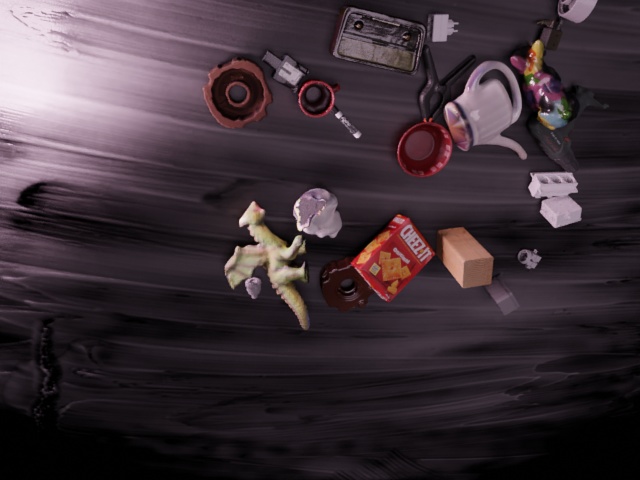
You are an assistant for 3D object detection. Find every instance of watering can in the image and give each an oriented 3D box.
[{"bbox_3d":[0.472,-0.323,1.441,0.225,0.106,0.341,-30,123,-2],"label":"watering can"}]

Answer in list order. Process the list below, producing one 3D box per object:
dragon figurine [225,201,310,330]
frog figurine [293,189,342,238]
[{"bbox_3d":[-0.153,0.089,1.505,0.243,0.123,0.405,-3,105,-2],"label":"dragon figurine"},{"bbox_3d":[0.005,-0.075,1.483,0.158,0.124,0.136,17,106,-56],"label":"frog figurine"}]
